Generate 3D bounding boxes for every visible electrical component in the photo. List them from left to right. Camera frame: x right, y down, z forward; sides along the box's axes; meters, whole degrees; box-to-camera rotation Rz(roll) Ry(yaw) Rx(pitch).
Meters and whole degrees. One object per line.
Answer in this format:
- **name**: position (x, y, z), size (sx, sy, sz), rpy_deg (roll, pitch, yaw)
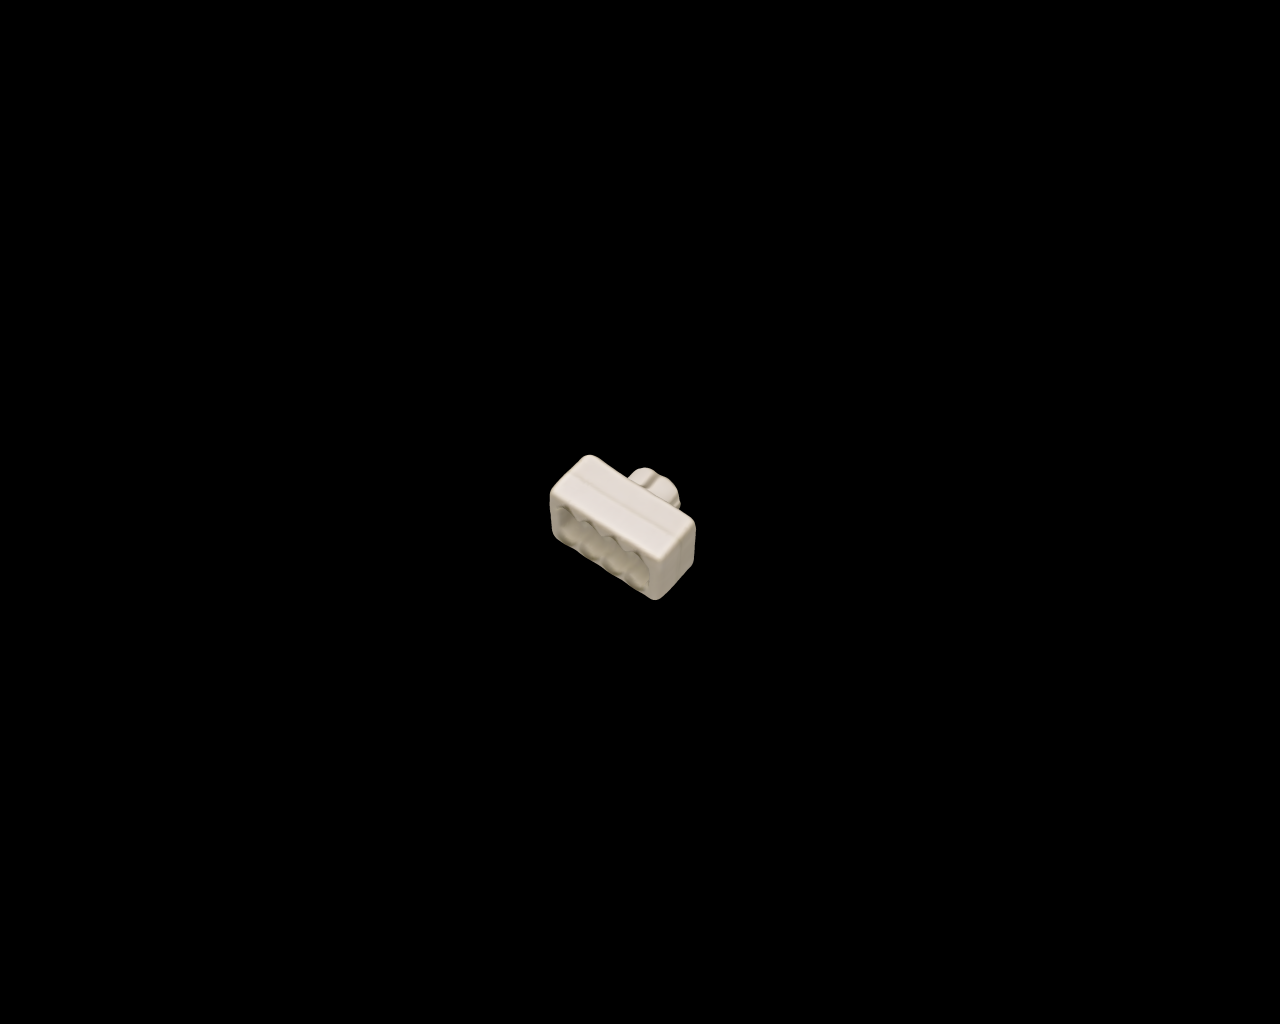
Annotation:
- **electrical component**: position (0.001, -0.003, 0.650), size (0.083, 0.076, 0.047), rpy_deg (33, -29, 21)
